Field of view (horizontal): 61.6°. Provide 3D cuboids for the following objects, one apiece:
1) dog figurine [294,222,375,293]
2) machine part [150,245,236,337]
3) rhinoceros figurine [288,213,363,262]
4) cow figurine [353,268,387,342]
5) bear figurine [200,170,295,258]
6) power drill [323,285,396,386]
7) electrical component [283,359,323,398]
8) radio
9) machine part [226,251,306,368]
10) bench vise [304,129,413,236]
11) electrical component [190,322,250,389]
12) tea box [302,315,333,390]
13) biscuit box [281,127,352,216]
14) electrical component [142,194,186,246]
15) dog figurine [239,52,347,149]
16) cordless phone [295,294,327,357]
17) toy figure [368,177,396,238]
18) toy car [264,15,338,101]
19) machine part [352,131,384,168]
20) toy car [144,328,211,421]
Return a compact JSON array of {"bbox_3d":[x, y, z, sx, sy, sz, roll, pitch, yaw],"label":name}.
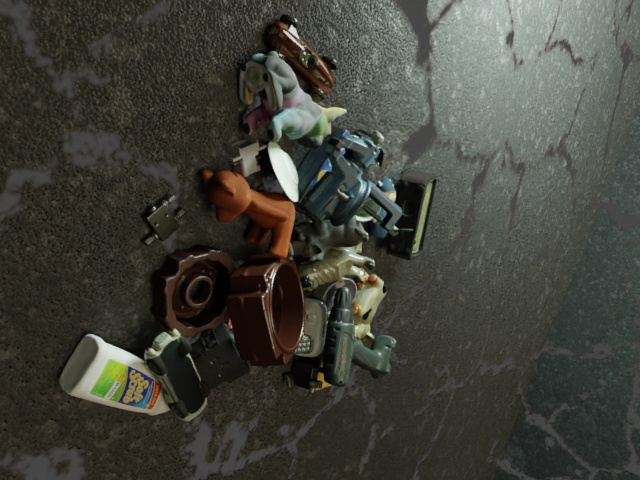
[{"bbox_3d":[0.009,0.030,1.244,0.190,0.172,0.121,-4,142,-18],"label":"dog figurine"},{"bbox_3d":[-0.237,0.094,1.020,0.179,0.056,0.179,-20,119,-42],"label":"machine part"},{"bbox_3d":[-0.002,-0.004,1.182,0.190,0.112,0.073,-11,161,-11],"label":"rhinoceros figurine"},{"bbox_3d":[0.111,0.186,1.413,0.127,0.086,0.195,36,77,-42],"label":"cow figurine"},{"bbox_3d":[-0.141,-0.052,1.017,0.195,0.120,0.131,13,100,-47],"label":"bear figurine"},{"bbox_3d":[0.096,0.245,1.304,0.207,0.086,0.232,29,68,-45],"label":"power drill"},{"bbox_3d":[-0.037,0.332,1.297,0.045,0.102,0.078,5,97,-55],"label":"electrical component"},{"bbox_3d":[0.245,-0.065,1.432,0.131,0.073,0.229,-19,119,-65],"label":"radio"},{"bbox_3d":[-0.100,0.136,1.084,0.201,0.087,0.200,-47,129,-64],"label":"machine part"},{"bbox_3d":[0.091,-0.103,1.121,0.240,0.129,0.223,38,83,-20],"label":"bench vise"},{"bbox_3d":[-0.202,0.234,1.084,0.134,0.058,0.114,-30,130,-10],"label":"electrical component"},{"bbox_3d":[0.013,0.280,1.354,0.098,0.068,0.169,-5,110,-46],"label":"tea box"},{"bbox_3d":[0.000,-0.152,1.167,0.202,0.063,0.059,-58,139,-12],"label":"biscuit box"},{"bbox_3d":[-0.282,-0.034,0.945,0.094,0.021,0.063,-47,134,-22],"label":"electrical component"},{"bbox_3d":[-0.045,-0.266,1.045,0.219,0.109,0.191,-22,118,-45],"label":"dog figurine"},{"bbox_3d":[-0.079,0.200,1.223,0.184,0.089,0.146,-5,110,-30],"label":"cordless phone"},{"bbox_3d":[0.163,-0.083,1.378,0.064,0.058,0.154,-49,153,-83],"label":"toy figure"},{"bbox_3d":[-0.029,-0.354,1.063,0.202,0.053,0.089,30,79,-47],"label":"toy car"},{"bbox_3d":[0.101,-0.208,1.273,0.139,0.039,0.084,6,96,-46],"label":"machine part"},{"bbox_3d":[-0.260,0.249,0.984,0.073,0.056,0.201,-41,131,-37],"label":"toy car"}]
